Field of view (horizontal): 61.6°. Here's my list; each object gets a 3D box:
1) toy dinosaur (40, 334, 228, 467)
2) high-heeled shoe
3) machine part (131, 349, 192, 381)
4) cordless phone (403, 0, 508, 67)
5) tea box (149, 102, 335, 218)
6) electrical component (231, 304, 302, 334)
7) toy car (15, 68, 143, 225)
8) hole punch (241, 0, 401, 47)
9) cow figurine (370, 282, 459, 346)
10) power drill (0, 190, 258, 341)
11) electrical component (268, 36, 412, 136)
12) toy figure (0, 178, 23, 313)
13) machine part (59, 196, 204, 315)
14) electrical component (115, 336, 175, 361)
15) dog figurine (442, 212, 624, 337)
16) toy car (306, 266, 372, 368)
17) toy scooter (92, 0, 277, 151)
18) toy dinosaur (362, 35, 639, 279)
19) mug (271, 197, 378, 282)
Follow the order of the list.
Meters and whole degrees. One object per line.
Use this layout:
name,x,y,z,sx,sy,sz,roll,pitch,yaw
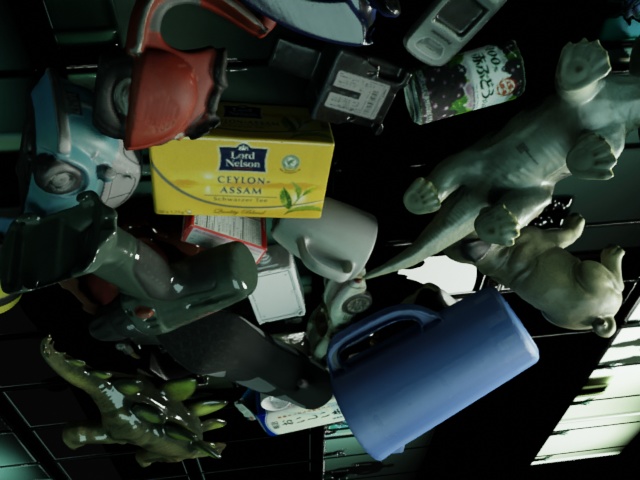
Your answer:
toy dinosaur,-0.250,0.242,0.761,0.199,0.105,0.470,-12,144,21
high-heeled shoe,-0.098,0.155,0.717,0.249,0.086,0.145,23,167,11
machine part,-0.203,0.184,0.786,0.139,0.039,0.084,-21,126,24
cordless phone,0.104,-0.232,0.407,0.146,0.089,0.184,20,132,-27
tea box,-0.078,-0.078,0.533,0.170,0.068,0.098,1,134,-9
electrical component,-0.073,0.105,0.746,0.094,0.021,0.063,-9,134,-1
toy car,-0.219,-0.069,0.498,0.103,0.109,0.161,0,146,-34
hole punch,-0.004,-0.193,0.395,0.092,0.142,0.115,-36,115,21
cow figurine,0.123,0.130,0.772,0.167,0.068,0.098,-39,122,22
power drill,-0.193,0.043,0.518,0.232,0.086,0.207,-17,147,17
electrical component,0.015,-0.150,0.494,0.119,0.048,0.074,13,130,-23
toy figure,-0.352,0.015,0.570,0.089,0.082,0.180,23,124,-25
machine part,-0.208,0.027,0.623,0.179,0.056,0.179,-6,135,-6
electrical component,-0.221,0.124,0.723,0.102,0.045,0.078,6,134,-15
dog figurine,0.243,0.038,0.637,0.190,0.172,0.121,4,123,-23
toy car,0.021,0.096,0.715,0.056,0.074,0.201,3,133,-14
toy scooter,-0.105,-0.156,0.434,0.135,0.075,0.183,7,106,-27
toy dinosaur,0.218,-0.082,0.542,0.405,0.131,0.192,-32,171,41
mug,-0.001,-0.002,0.601,0.107,0.110,0.080,24,132,-12
